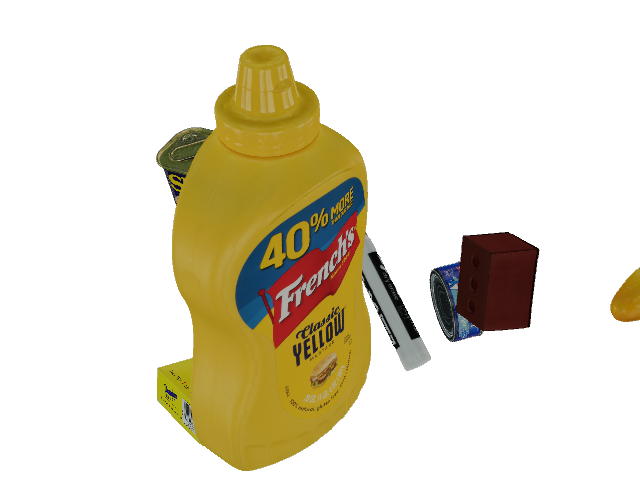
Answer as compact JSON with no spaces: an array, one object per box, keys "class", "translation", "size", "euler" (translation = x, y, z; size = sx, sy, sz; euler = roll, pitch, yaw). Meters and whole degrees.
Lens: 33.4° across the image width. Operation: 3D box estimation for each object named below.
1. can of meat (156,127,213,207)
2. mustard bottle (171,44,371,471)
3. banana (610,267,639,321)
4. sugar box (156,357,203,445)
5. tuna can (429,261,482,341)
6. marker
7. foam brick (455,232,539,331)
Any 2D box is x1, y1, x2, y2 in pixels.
[{"class":"can of meat","translation":[-0.083,-0.043,0.926],"size":[0.102,0.084,0.057],"euler":[15,49,29]},{"class":"mustard bottle","translation":[-0.019,0.005,0.457],"size":[0.058,0.192,0.096],"euler":[30,48,34]},{"class":"banana","translation":[0.286,0.022,0.712],"size":[0.198,0.037,0.069],"euler":[-3,34,0]},{"class":"sugar box","translation":[-0.063,0.139,1.054],"size":[0.175,0.048,0.093],"euler":[-16,32,-32]},{"class":"tuna can","translation":[0.150,0.068,1.184],"size":[0.033,0.086,0.086],"euler":[-14,2,-8]},{"class":"marker","translation":[0.038,0.028,0.702],"size":[0.020,0.121,0.020],"euler":[-24,-14,-7]},{"class":"foam brick","translation":[0.160,0.037,0.972],"size":[0.051,0.078,0.053],"euler":[-6,20,-23]}]
